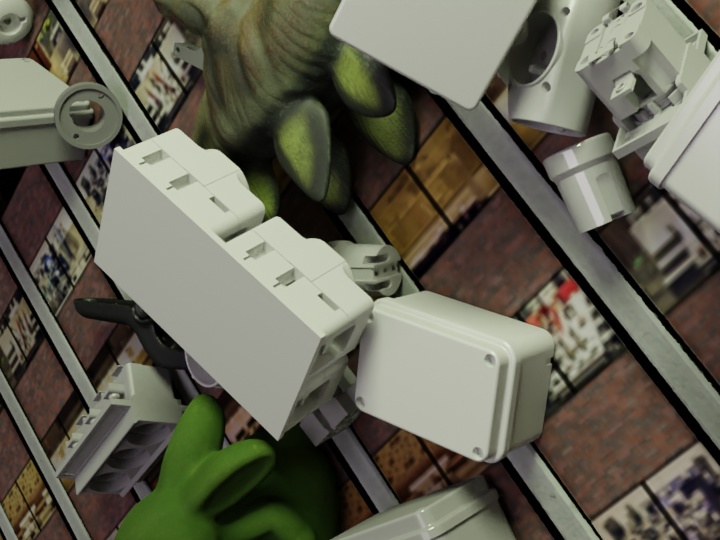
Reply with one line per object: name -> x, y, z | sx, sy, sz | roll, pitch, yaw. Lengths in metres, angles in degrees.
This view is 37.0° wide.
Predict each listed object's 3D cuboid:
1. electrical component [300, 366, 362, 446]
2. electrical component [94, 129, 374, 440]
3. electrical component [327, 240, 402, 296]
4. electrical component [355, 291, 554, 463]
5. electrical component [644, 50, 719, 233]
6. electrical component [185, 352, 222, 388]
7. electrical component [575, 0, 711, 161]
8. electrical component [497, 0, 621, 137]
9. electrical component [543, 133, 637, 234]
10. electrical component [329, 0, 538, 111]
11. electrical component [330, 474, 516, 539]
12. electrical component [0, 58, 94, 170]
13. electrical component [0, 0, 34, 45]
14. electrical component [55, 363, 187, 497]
electrical component -> -0.026, 0.086, 0.762 | 0.055, 0.048, 0.066 | 51, 128, 13
electrical component -> -0.085, 0.005, 0.706 | 0.186, 0.060, 0.105 | 41, 136, 18
electrical component -> 0.000, 0.000, 0.726 | 0.046, 0.040, 0.040 | 1, 99, 36
electrical component -> 0.056, 0.064, 0.674 | 0.113, 0.057, 0.078 | 18, 110, 39
electrical component -> 0.197, -0.075, 0.484 | 0.056, 0.109, 0.108 | 45, 125, 24
electrical component -> -0.096, 0.063, 0.799 | 0.079, 0.077, 0.044 | -33, 76, 41
electrical component -> 0.145, -0.099, 0.544 | 0.064, 0.081, 0.042 | 45, 134, -18
electrical component -> 0.103, -0.118, 0.602 | 0.079, 0.044, 0.077 | 21, 98, 60
electrical component -> 0.129, -0.048, 0.599 | 0.040, 0.040, 0.046 | -25, 87, 42
electrical component -> 0.044, -0.146, 0.568 | 0.100, 0.048, 0.099 | 29, 111, -1
electrical component -> 0.038, 0.183, 0.701 | 0.113, 0.078, 0.057 | -31, 80, 41
electrical component -> -0.308, -0.136, 0.931 | 0.109, 0.109, 0.056 | 36, 123, 32
electrical component -> -0.329, -0.238, 0.976 | 0.062, 0.048, 0.048 | 49, 127, 33
electrical component -> -0.201, 0.136, 0.916 | 0.121, 0.079, 0.063 | -48, 44, 37
